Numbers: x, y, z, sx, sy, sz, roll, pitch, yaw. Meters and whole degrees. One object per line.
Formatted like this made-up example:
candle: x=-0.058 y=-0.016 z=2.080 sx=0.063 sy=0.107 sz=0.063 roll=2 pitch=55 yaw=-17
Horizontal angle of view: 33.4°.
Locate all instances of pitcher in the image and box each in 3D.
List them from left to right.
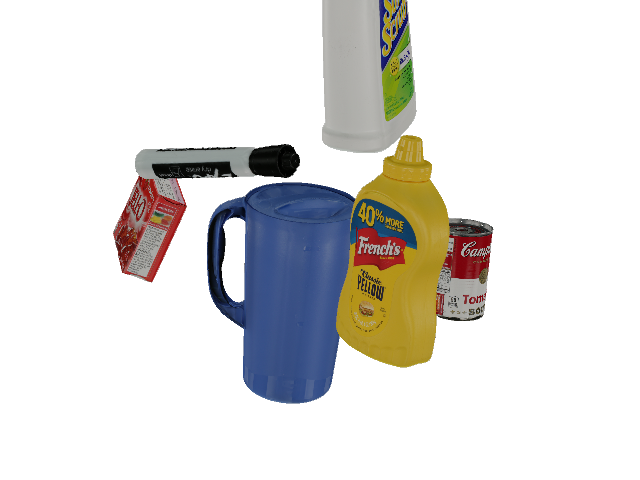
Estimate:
pitcher: x=-0.040 y=0.061 z=1.240 sx=0.149 sy=0.243 sz=0.144 roll=24 pitch=27 yaw=38

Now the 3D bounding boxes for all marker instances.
marker: x=-0.062 y=-0.046 z=0.629 sx=0.121 sy=0.020 sz=0.020 roll=2 pitch=1 yaw=38

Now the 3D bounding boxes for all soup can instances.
soup can: x=0.155 y=0.032 z=1.202 sx=0.068 sy=0.102 sz=0.068 roll=3 pitch=15 yaw=-1

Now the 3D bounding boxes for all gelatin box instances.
gelatin box: x=-0.144 y=-0.018 z=0.893 sx=0.030 sy=0.073 sz=0.089 roll=21 pitch=16 yaw=-23

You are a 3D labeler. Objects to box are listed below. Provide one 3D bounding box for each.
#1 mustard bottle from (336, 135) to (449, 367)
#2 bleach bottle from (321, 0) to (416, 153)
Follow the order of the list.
mustard bottle: x=0.065 y=0.005 z=0.913 sx=0.058 sy=0.192 sz=0.096 roll=-7 pitch=23 yaw=-39
bleach bottle: x=0.036 y=-0.208 z=0.905 sx=0.068 sy=0.251 sz=0.102 roll=10 pitch=34 yaw=25
